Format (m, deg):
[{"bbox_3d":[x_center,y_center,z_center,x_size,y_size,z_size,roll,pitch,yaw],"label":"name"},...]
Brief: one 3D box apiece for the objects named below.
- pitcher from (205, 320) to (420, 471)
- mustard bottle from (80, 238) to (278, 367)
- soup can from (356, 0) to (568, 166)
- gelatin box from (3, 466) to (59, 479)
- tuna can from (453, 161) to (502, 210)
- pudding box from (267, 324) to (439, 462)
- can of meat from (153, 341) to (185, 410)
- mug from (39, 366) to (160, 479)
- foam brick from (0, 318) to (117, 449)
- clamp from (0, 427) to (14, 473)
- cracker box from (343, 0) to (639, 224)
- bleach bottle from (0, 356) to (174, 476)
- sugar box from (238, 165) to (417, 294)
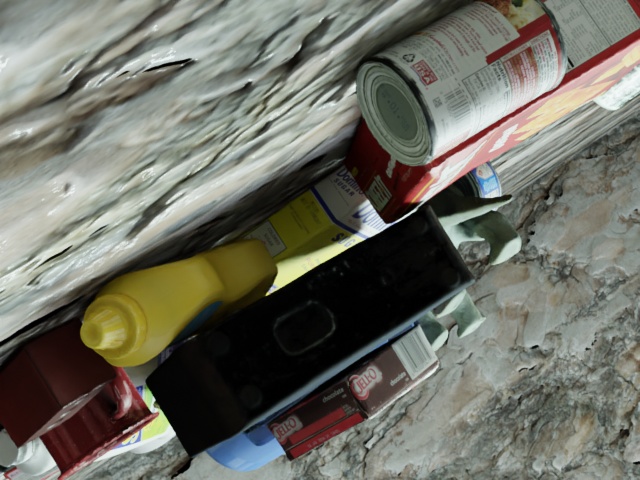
[{"bbox_3d":[-0.025,0.140,1.056,0.149,0.145,0.243,12,139,-42],"label":"pitcher"},{"bbox_3d":[-0.105,0.046,0.740,0.096,0.058,0.191,-33,175,22],"label":"mustard bottle"},{"bbox_3d":[0.079,-0.093,0.604,0.102,0.068,0.069,-31,173,-21],"label":"soup can"},{"bbox_3d":[-0.277,0.214,1.108,0.089,0.030,0.073,-32,-161,24],"label":"gelatin box"},{"bbox_3d":[0.162,-0.060,1.204,0.033,0.086,0.086,-28,171,-32],"label":"tuna can"},{"bbox_3d":[0.026,0.113,0.796,0.090,0.039,0.113,-35,173,37],"label":"pudding box"},{"bbox_3d":[-0.115,0.109,0.992,0.057,0.084,0.102,2,-178,13],"label":"can of meat"},{"bbox_3d":[-0.181,0.124,0.829,0.093,0.081,0.117,-30,172,-38],"label":"mug"},{"bbox_3d":[-0.189,0.100,0.744,0.052,0.051,0.078,-28,171,-48],"label":"foam brick"},{"bbox_3d":[-0.282,0.187,0.991,0.164,0.036,0.210,-36,178,3],"label":"clamp"},{"bbox_3d":[0.131,-0.105,0.767,0.213,0.072,0.164,-32,173,-11],"label":"cracker box"},{"bbox_3d":[-0.207,0.161,0.965,0.250,0.068,0.103,-16,125,-67],"label":"bleach bottle"},{"bbox_3d":[-0.006,0.001,0.883,0.176,0.048,0.093,-33,155,4],"label":"sugar box"}]
